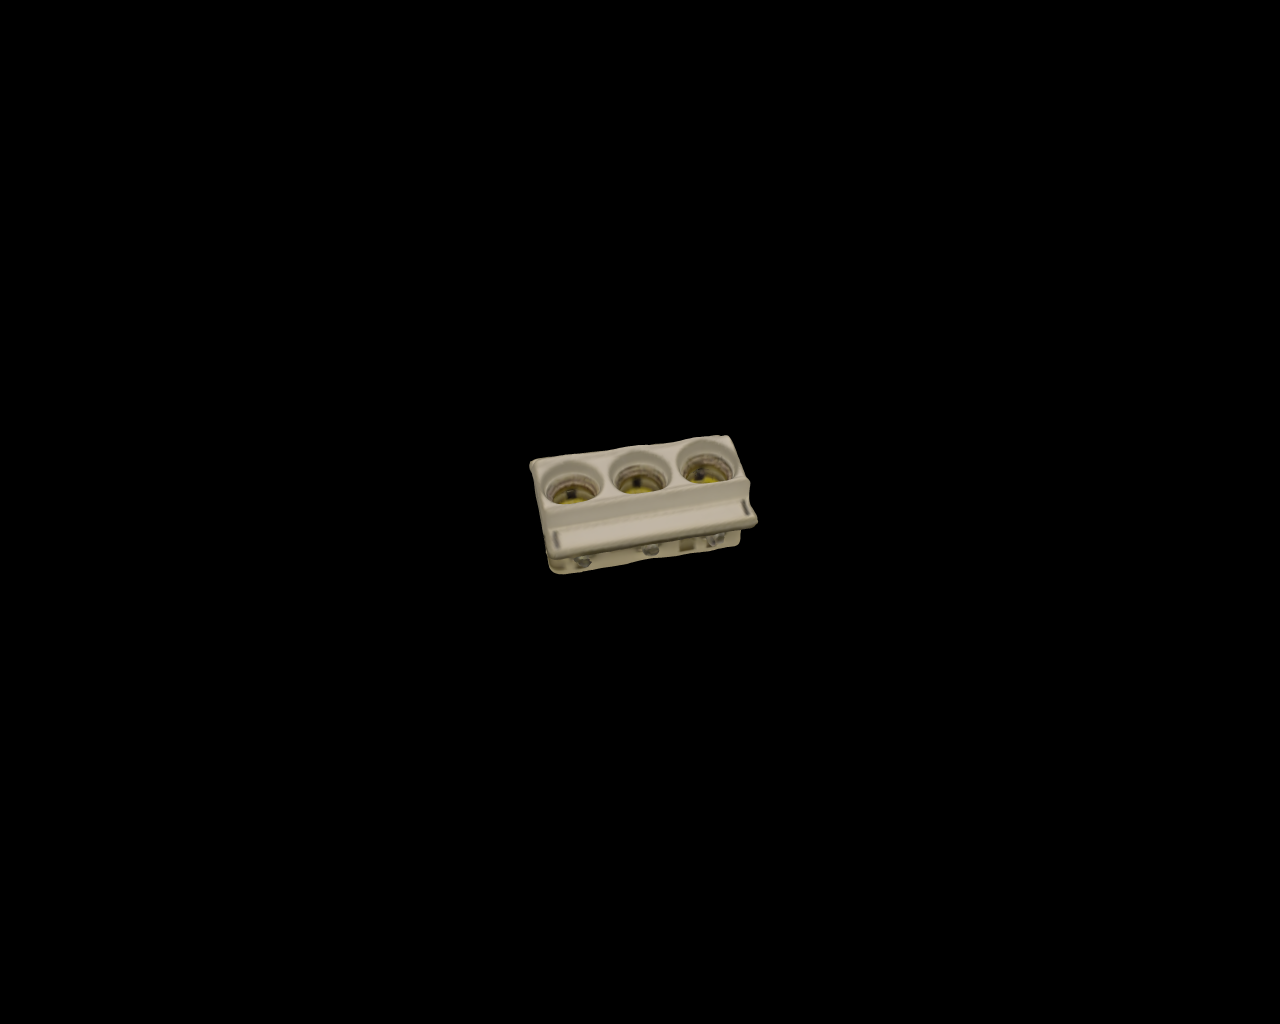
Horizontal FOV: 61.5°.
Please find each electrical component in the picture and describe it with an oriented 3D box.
[{"bbox_3d":[0.001,-0.003,0.650,0.121,0.079,0.063,-9,-43,-8],"label":"electrical component"}]
